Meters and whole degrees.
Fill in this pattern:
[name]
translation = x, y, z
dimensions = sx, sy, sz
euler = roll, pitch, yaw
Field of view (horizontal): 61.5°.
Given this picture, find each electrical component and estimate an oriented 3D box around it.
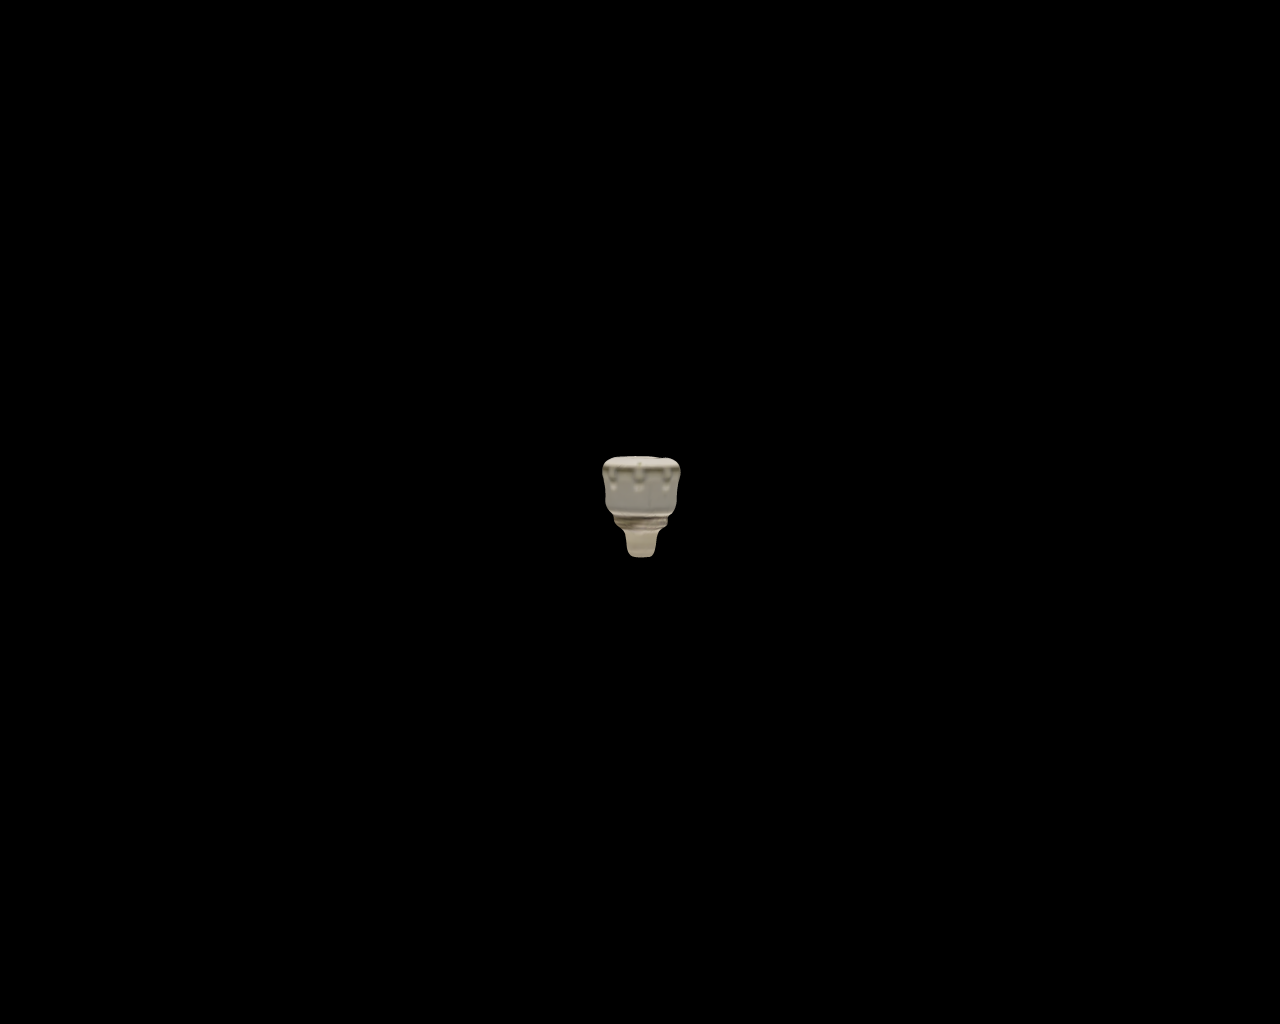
[electrical component]
translation = 0.001, -0.003, 0.650
dimensions = 0.048, 0.062, 0.048
euler = 0, 5, 0
